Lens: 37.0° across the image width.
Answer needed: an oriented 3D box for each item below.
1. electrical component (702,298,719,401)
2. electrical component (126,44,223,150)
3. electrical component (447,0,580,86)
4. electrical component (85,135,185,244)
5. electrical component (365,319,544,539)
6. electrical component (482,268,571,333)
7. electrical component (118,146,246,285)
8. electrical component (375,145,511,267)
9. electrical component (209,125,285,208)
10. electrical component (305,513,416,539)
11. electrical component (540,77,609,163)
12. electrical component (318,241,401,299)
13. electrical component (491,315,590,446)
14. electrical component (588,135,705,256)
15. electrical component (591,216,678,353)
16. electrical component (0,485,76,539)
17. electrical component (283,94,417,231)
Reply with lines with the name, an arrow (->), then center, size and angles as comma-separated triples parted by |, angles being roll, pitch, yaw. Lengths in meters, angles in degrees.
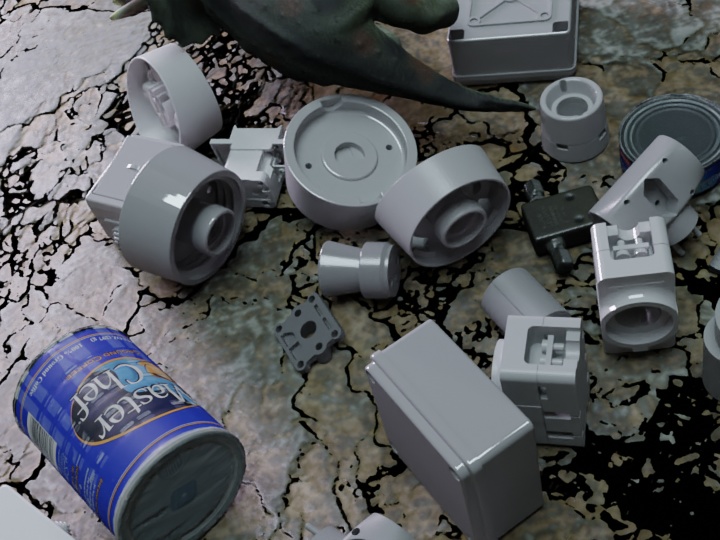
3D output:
electrical component -> 0.246, 0.049, 0.699 | 0.043, 0.081, 0.043 | -8, 51, 10
electrical component -> -0.171, -0.151, 0.971 | 0.064, 0.099, 0.099 | -34, 51, -19
electrical component -> 0.138, -0.223, 0.959 | 0.109, 0.056, 0.108 | -1, 53, 16
electrical component -> -0.189, -0.065, 0.929 | 0.062, 0.061, 0.096 | 14, 58, 25
electrical component -> 0.062, 0.106, 0.691 | 0.056, 0.108, 0.108 | -33, 51, -13
electrical component -> 0.127, 0.040, 0.765 | 0.043, 0.043, 0.081 | -32, 51, -10
electrical component -> -0.135, -0.040, 0.867 | 0.060, 0.108, 0.108 | 23, 62, 23
electrical component -> 0.064, -0.051, 0.824 | 0.099, 0.099, 0.064 | -30, 57, -8
electrical component -> -0.090, -0.088, 0.931 | 0.081, 0.042, 0.063 | 2, 57, 18
electrical component -> -0.012, 0.190, 0.688 | 0.079, 0.044, 0.077 | 27, 64, 32
electrical component -> 0.174, -0.124, 0.877 | 0.055, 0.047, 0.055 | -8, 51, 10
electrical component -> 0.000, 0.000, 0.833 | 0.055, 0.045, 0.045 | 1, 54, 17
electrical component -> 0.119, 0.074, 0.711 | 0.056, 0.089, 0.050 | 2, 54, 18
electrical component -> 0.220, -0.044, 0.787 | 0.077, 0.079, 0.043 | -47, 19, -2
electrical component -> 0.188, 0.015, 0.737 | 0.050, 0.089, 0.055 | -7, 52, 11
electrical component -> -0.238, 0.211, 0.736 | 0.100, 0.048, 0.099 | 26, 64, 31
electrical component -> -0.011, -0.083, 0.885 | 0.108, 0.060, 0.108 | 3, 62, -6
